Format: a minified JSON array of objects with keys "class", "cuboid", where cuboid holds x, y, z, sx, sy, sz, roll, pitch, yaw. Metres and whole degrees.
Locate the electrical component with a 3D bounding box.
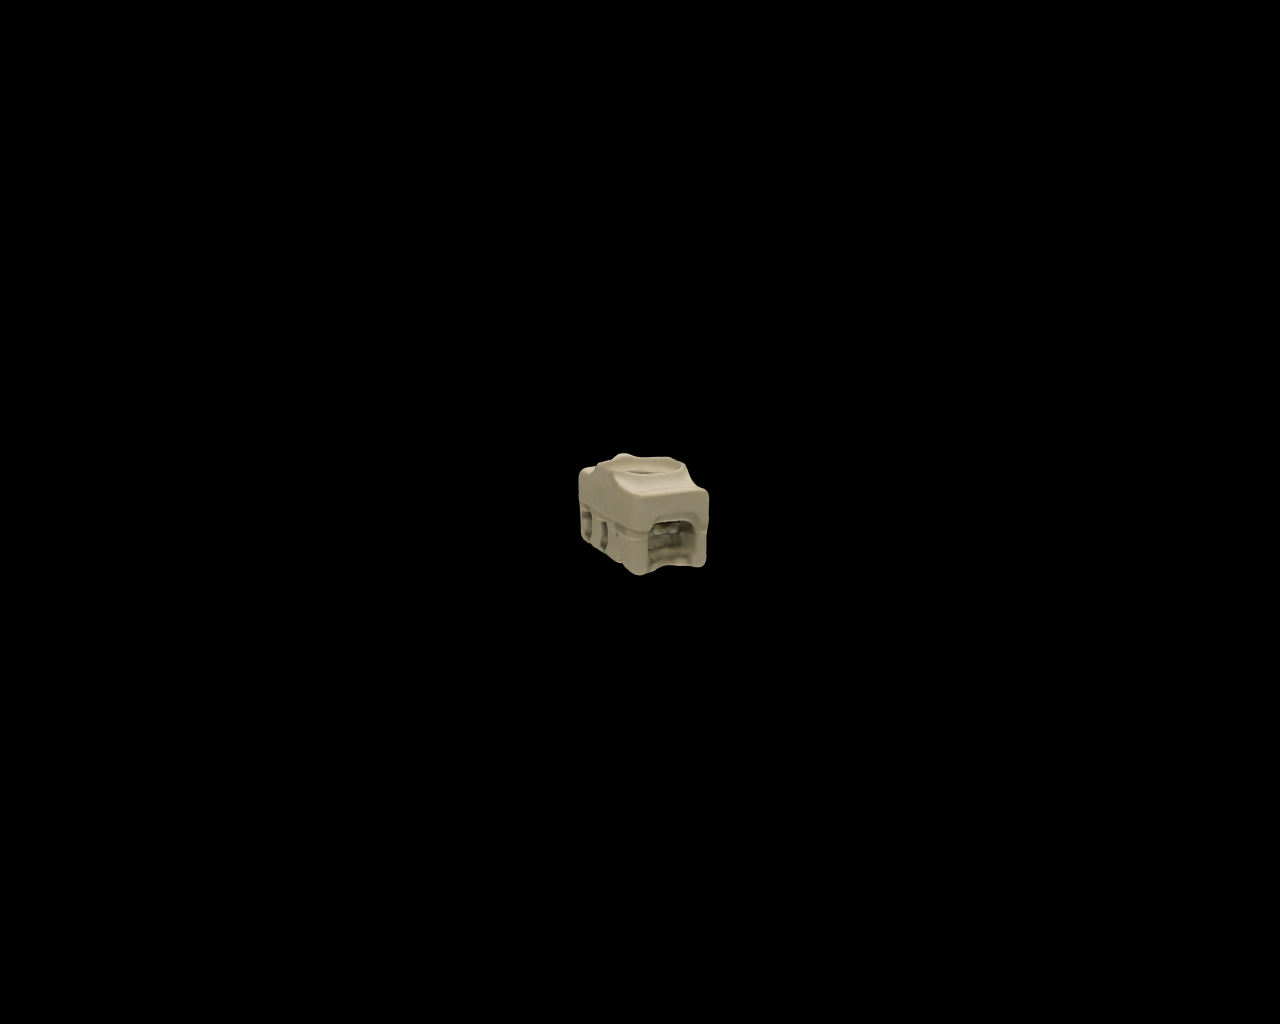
[{"class":"electrical component","cuboid":[0.001,-0.003,0.650,0.050,0.055,0.089,-6,15,-23]}]
